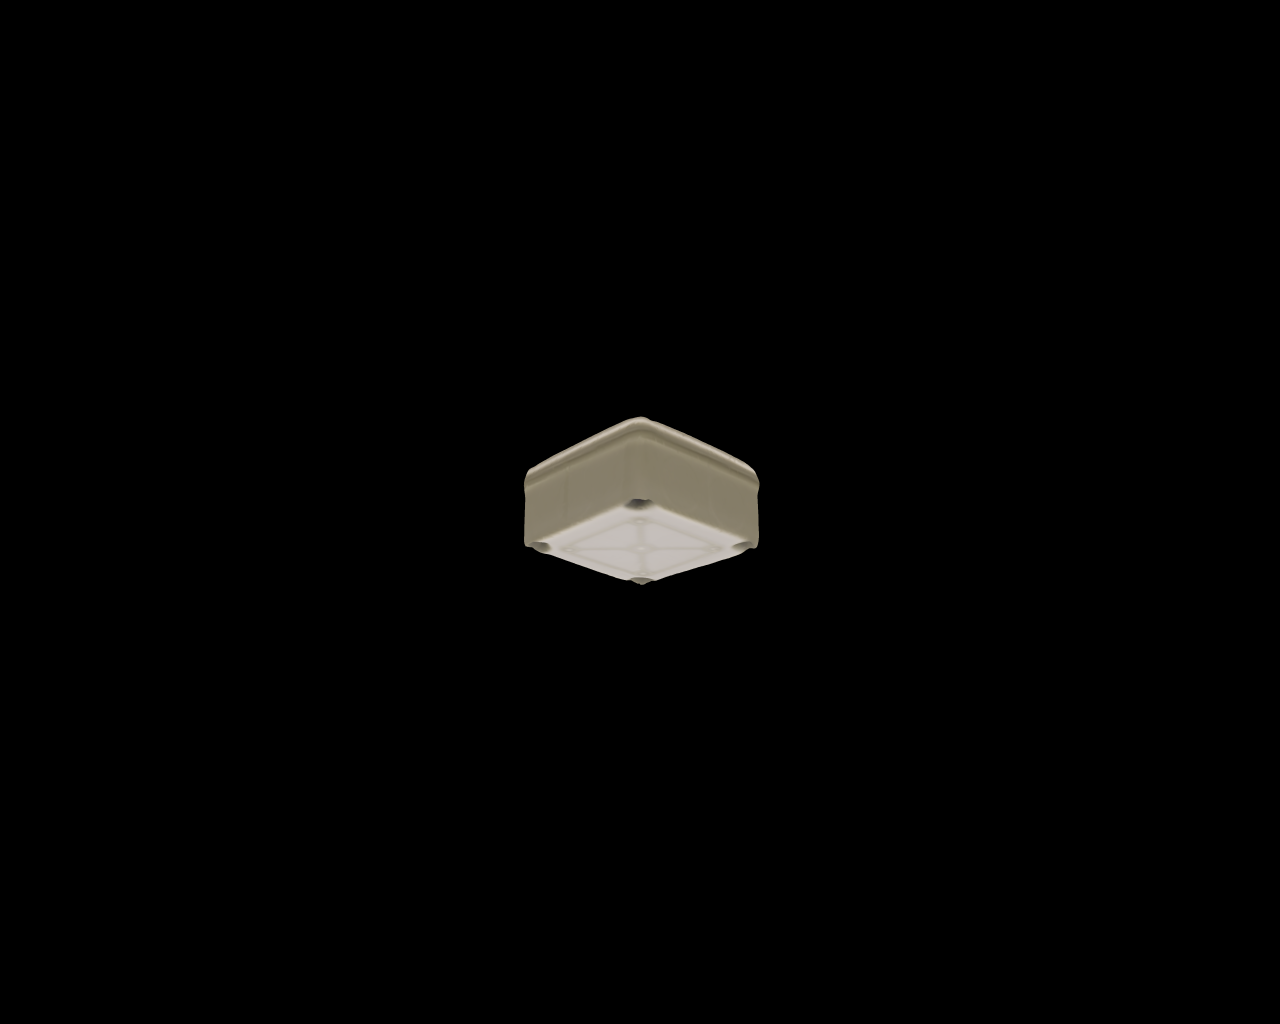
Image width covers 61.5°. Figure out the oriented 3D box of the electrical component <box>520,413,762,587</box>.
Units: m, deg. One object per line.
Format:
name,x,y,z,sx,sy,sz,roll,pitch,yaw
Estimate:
electrical component,0.001,-0.003,0.650,0.109,0.056,0.108,21,-31,-40
